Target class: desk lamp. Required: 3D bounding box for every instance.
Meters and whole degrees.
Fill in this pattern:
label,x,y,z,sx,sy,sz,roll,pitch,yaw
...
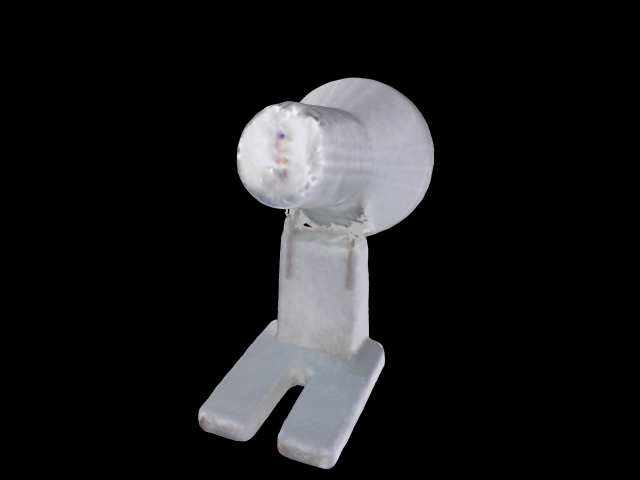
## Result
label,x,y,z,sx,sy,sz,roll,pitch,yaw
desk lamp,0.004,0.001,0.400,0.117,0.214,0.203,8,26,18
